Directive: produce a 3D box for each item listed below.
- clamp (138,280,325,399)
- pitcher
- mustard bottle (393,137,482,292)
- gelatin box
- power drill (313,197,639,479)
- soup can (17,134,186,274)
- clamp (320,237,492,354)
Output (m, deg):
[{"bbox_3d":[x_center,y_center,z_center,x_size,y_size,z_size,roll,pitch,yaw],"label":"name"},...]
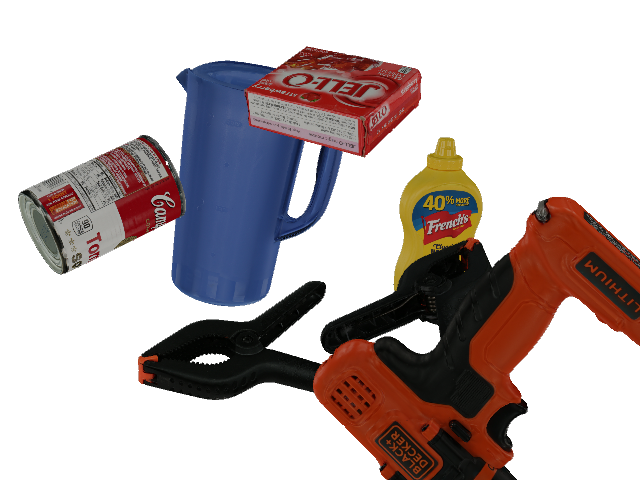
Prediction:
[{"bbox_3d":[-0.059,0.109,0.980,0.209,0.036,0.165,-12,37,-22],"label":"clamp"},{"bbox_3d":[-0.078,-0.056,1.110,0.144,0.243,0.149,0,23,-26],"label":"pitcher"},{"bbox_3d":[0.139,-0.024,1.238,0.096,0.192,0.058,-1,16,-12],"label":"mustard bottle"},{"bbox_3d":[0.009,-0.091,0.679,0.089,0.030,0.073,17,40,28],"label":"gelatin box"},{"bbox_3d":[0.115,0.084,0.589,0.184,0.188,0.057,43,15,1],"label":"power drill"},{"bbox_3d":[-0.159,-0.027,0.778,0.102,0.068,0.069,-29,13,-25],"label":"soup can"},{"bbox_3d":[0.095,0.051,0.838,0.120,0.039,0.171,19,42,37],"label":"clamp"}]
